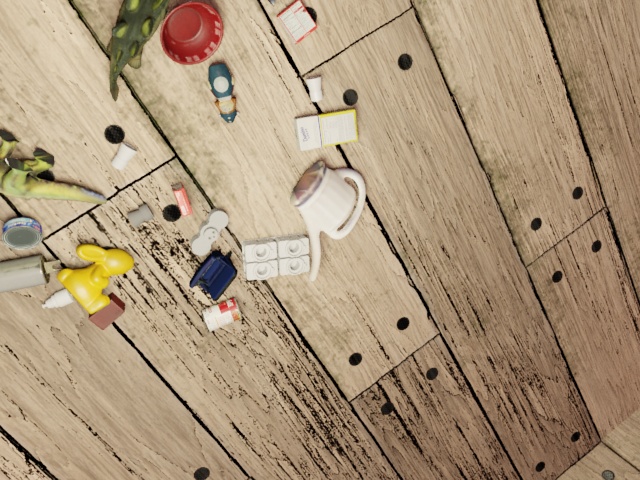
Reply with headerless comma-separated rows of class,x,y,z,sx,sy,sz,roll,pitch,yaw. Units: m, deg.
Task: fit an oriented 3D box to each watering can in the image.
watering can,0.004,-0.074,1.473,0.222,0.104,0.352,39,72,-25

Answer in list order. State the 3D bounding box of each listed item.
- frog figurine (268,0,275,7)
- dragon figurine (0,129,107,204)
frog figurine,-0.097,-0.687,1.288,0.159,0.123,0.137,-43,95,8
dragon figurine,-0.754,-0.113,1.221,0.405,0.125,0.240,34,109,-32
